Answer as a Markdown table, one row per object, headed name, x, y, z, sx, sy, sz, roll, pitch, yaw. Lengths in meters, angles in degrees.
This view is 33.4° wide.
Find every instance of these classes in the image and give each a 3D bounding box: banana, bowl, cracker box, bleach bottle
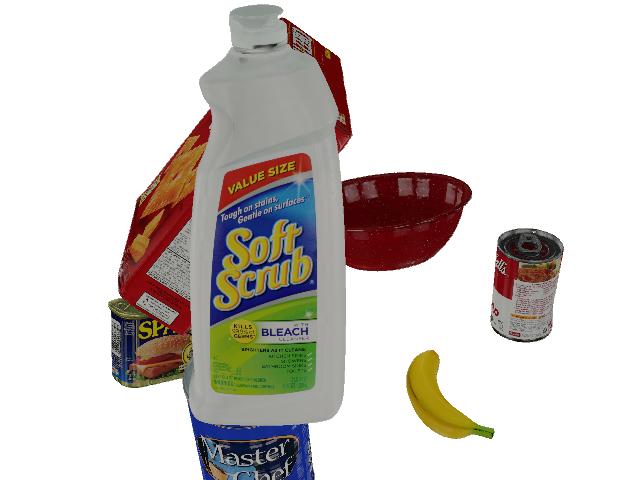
| name | x | y | z | sx | sy | sz | roll | pitch | yaw |
| --- | --- | --- | --- | --- | --- | --- | --- | --- | --- |
| banana | 0.137 | 0.184 | 1.269 | 0.069 | 0.037 | 0.198 | 10 | 21 | -19 |
| bowl | 0.061 | -0.014 | 0.982 | 0.162 | 0.055 | 0.162 | -7 | 19 | 2 |
| cracker box | -0.070 | -0.055 | 0.842 | 0.072 | 0.214 | 0.164 | 33 | 23 | -19 |
| bleach bottle | -0.037 | -0.011 | 0.629 | 0.102 | 0.251 | 0.068 | -1 | 26 | 5 |

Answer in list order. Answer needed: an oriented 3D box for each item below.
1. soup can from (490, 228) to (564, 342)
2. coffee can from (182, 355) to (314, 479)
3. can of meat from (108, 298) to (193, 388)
| name | x | y | z | sx | sy | sz | roll | pitch | yaw |
| --- | --- | --- | --- | --- | --- | --- | --- | --- | --- |
| soup can | 0.216 | 0.047 | 1.124 | 0.068 | 0.102 | 0.068 | 0 | 30 | 0 |
| coffee can | -0.061 | 0.166 | 0.938 | 0.103 | 0.140 | 0.103 | -3 | 38 | 2 |
| can of meat | -0.175 | 0.105 | 1.147 | 0.101 | 0.084 | 0.058 | -9 | 19 | -35 |
